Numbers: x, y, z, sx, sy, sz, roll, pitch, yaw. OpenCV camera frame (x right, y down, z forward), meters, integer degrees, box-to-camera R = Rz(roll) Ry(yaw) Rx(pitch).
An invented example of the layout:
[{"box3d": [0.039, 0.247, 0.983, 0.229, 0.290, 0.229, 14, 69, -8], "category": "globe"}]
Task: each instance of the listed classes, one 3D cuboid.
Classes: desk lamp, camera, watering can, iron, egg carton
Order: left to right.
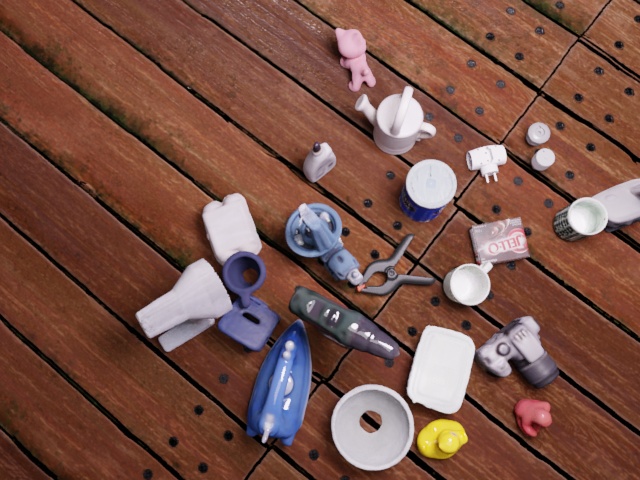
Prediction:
[{"box3d": [-0.272, 0.139, 1.157, 0.203, 0.213, 0.118, -33, 81, -4], "category": "desk lamp"}, {"box3d": [-0.195, -0.022, 1.256, 0.107, 0.069, 0.150, -22, 80, -2], "category": "egg carton"}, {"box3d": [-0.078, 0.285, 1.163, 0.118, 0.141, 0.258, 12, 81, 4], "category": "iron"}, {"box3d": [0.161, -0.261, 1.226, 0.173, 0.194, 0.101, -2, 80, 1], "category": "watering can"}, {"box3d": [0.415, 0.245, 1.179, 0.143, 0.101, 0.137, -37, 81, -5], "category": "camera"}]

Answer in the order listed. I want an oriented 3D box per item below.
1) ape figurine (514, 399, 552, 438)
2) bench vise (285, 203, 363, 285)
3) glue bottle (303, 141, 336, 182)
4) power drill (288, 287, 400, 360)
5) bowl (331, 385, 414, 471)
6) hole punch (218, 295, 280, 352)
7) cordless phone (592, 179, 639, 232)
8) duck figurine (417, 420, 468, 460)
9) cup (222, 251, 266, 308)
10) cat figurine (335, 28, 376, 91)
[{"box3d": [0.440, 0.359, 1.163, 0.078, 0.092, 0.076, -38, 81, -5], "category": "ape figurine"}, {"box3d": [0.017, -0.006, 1.172, 0.207, 0.220, 0.121, 30, 82, 7], "category": "bench vise"}, {"box3d": [-0.003, -0.177, 1.226, 0.078, 0.173, 0.037, -38, 81, -5], "category": "glue bottle"}, {"box3d": [0.048, 0.171, 1.146, 0.229, 0.208, 0.076, 27, 82, 6], "category": "power drill"}, {"box3d": [0.107, 0.380, 1.176, 0.167, 0.075, 0.167, 0, 80, 1], "category": "bowl"}, {"box3d": [-0.150, 0.172, 1.210, 0.108, 0.091, 0.101, 30, 82, 6], "category": "hole punch"}, {"box3d": [0.664, -0.089, 1.188, 0.147, 0.185, 0.094, -25, 80, -3], "category": "cordless phone"}, {"box3d": [0.250, 0.409, 1.162, 0.104, 0.086, 0.077, -17, 80, -1], "category": "duck figurine"}, {"box3d": [-0.154, 0.088, 1.223, 0.091, 0.095, 0.118, -6, 80, 1], "category": "cup"}, {"box3d": [0.081, -0.418, 1.294, 0.067, 0.118, 0.128, -22, 80, -2], "category": "cat figurine"}]
